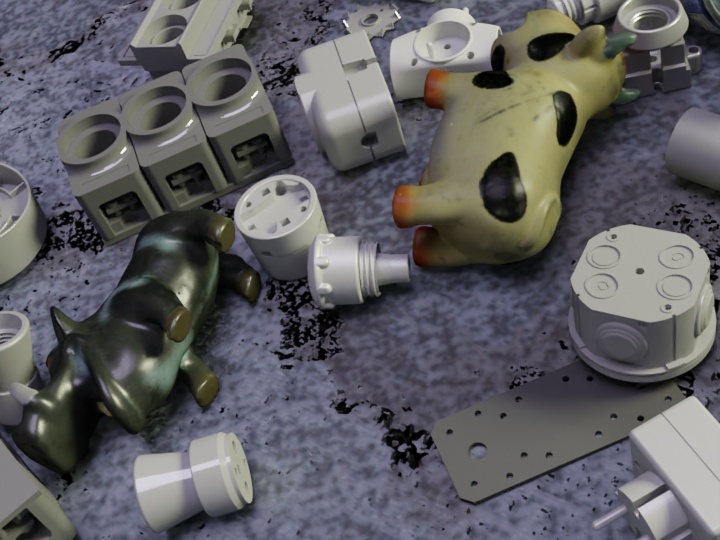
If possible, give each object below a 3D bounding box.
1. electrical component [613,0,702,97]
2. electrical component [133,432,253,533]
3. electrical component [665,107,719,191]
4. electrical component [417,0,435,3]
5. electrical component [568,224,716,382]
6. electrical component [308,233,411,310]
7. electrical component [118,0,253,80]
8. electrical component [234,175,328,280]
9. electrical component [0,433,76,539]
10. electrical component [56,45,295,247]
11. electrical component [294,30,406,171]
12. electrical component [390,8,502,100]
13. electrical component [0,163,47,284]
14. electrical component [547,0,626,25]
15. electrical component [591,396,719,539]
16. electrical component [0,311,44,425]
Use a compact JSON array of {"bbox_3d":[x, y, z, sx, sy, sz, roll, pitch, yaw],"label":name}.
[{"bbox_3d":[0.195,-0.151,0.721,0.066,0.055,0.048,-10,49,10],"label":"electrical component"},{"bbox_3d":[-0.093,0.118,0.600,0.055,0.045,0.045,-17,48,4],"label":"electrical component"},{"bbox_3d":[0.231,-0.065,0.646,0.081,0.043,0.043,27,63,33],"label":"electrical component"},{"bbox_3d":[0.039,-0.256,0.862,0.096,0.061,0.061,18,60,19],"label":"electrical component"},{"bbox_3d":[0.155,0.018,0.593,0.080,0.051,0.080,-8,45,8],"label":"electrical component"},{"bbox_3d":[0.000,0.000,0.669,0.062,0.048,0.048,-2,51,8],"label":"electrical component"},{"bbox_3d":[-0.131,-0.197,0.863,0.079,0.063,0.121,3,52,21],"label":"electrical component"},{"bbox_3d":[-0.049,-0.026,0.704,0.055,0.047,0.055,-9,49,11],"label":"electrical component"},{"bbox_3d":[-0.262,0.125,0.638,0.105,0.060,0.186,-41,51,-17],"label":"electrical component"},{"bbox_3d":[-0.136,-0.095,0.780,0.150,0.061,0.089,-24,48,-2],"label":"electrical component"},{"bbox_3d":[-0.010,-0.119,0.764,0.059,0.053,0.095,-19,48,2],"label":"electrical component"},{"bbox_3d":[0.065,-0.162,0.781,0.077,0.044,0.079,-4,53,15],"label":"electrical component"},{"bbox_3d":[-0.280,-0.034,0.775,0.099,0.064,0.099,-9,49,11],"label":"electrical component"},{"bbox_3d":[0.166,-0.198,0.781,0.078,0.040,0.040,-25,48,-2],"label":"electrical component"},{"bbox_3d":[0.150,0.113,0.521,0.077,0.047,0.065,-29,48,-6],"label":"electrical component"},{"bbox_3d":[-0.220,0.064,0.672,0.044,0.065,0.044,-6,33,4],"label":"electrical component"}]
